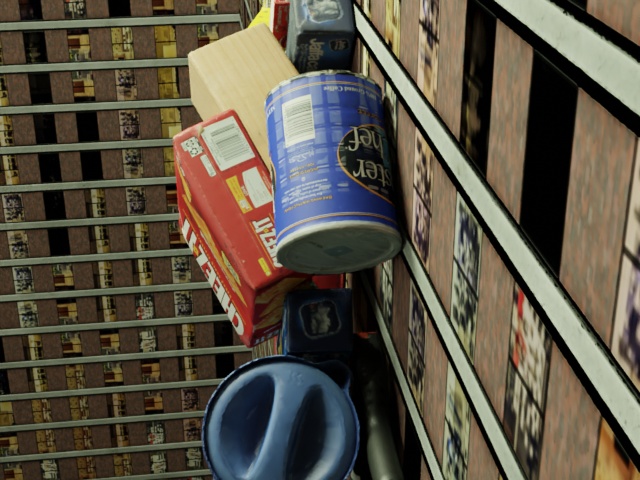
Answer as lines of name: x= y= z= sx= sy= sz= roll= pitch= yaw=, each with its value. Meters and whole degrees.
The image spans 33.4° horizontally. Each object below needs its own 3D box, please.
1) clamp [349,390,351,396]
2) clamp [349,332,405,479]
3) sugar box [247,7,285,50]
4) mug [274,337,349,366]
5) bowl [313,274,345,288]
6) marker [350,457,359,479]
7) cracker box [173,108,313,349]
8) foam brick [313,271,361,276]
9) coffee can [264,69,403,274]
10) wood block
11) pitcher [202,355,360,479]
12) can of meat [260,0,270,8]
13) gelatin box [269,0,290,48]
clamp: x=0.020 y=0.216 z=1.171 sx=0.120 sy=0.039 sz=0.171 roll=-98 pitch=18 yaw=-74
clamp: x=0.049 y=0.168 z=0.938 sx=0.165 sy=0.036 sz=0.210 roll=97 pitch=170 yaw=-60
sugar box: x=-0.087 y=-0.210 z=1.380 sx=0.093 sy=0.048 sz=0.176 roll=75 pitch=-146 yaw=-48
mug: x=-0.010 y=0.119 z=1.223 sx=0.117 sy=0.081 sz=0.093 roll=94 pitch=170 yaw=-47
bowl: x=-0.008 y=0.002 z=1.272 sx=0.162 sy=0.055 sz=0.162 roll=177 pitch=90 yaw=-83
marker: x=0.040 y=0.259 z=1.141 sx=0.121 sy=0.020 sz=0.020 roll=96 pitch=169 yaw=-54
cracker box: x=-0.077 y=-0.002 z=1.019 sx=0.164 sy=0.072 sz=0.214 roll=60 pitch=165 yaw=15
foam brick: x=0.011 y=0.004 z=1.120 sx=0.078 sy=0.051 sz=0.053 roll=-126 pitch=32 yaw=-77
coffee can: x=0.009 y=-0.054 z=0.881 sx=0.103 sy=0.102 sz=0.140 roll=103 pitch=163 yaw=-68
wood block: x=-0.045 y=-0.102 z=1.064 sx=0.206 sy=0.090 sz=0.091 roll=58 pitch=163 yaw=21
pitcher: x=-0.046 y=0.202 z=0.999 sx=0.243 sy=0.149 sz=0.145 roll=99 pitch=167 yaw=-72
can of meat: x=-0.049 y=-0.329 z=1.446 sx=0.102 sy=0.057 sz=0.084 roll=94 pitch=169 yaw=-52
gelatin box: x=-0.015 y=-0.235 z=1.119 sx=0.089 sy=0.073 sz=0.030 roll=103 pitch=162 yaw=-68
